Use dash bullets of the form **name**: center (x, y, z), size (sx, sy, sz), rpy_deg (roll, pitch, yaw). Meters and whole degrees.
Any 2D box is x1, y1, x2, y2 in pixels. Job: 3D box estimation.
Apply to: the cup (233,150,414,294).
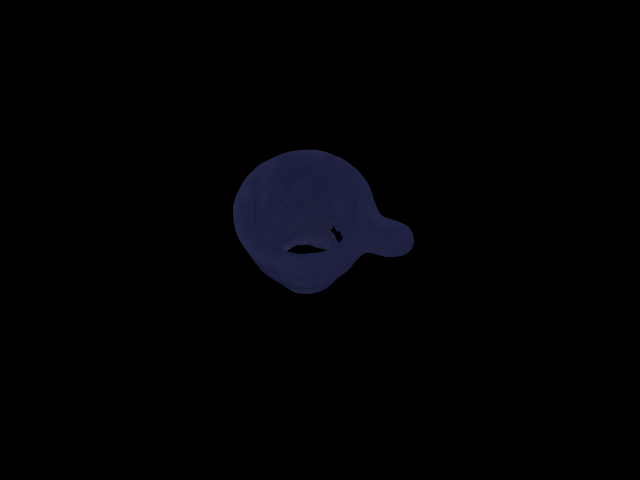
- **cup**: center (0.004, 0.001, 0.400), size (0.117, 0.095, 0.092), rpy_deg (14, 64, 7)
